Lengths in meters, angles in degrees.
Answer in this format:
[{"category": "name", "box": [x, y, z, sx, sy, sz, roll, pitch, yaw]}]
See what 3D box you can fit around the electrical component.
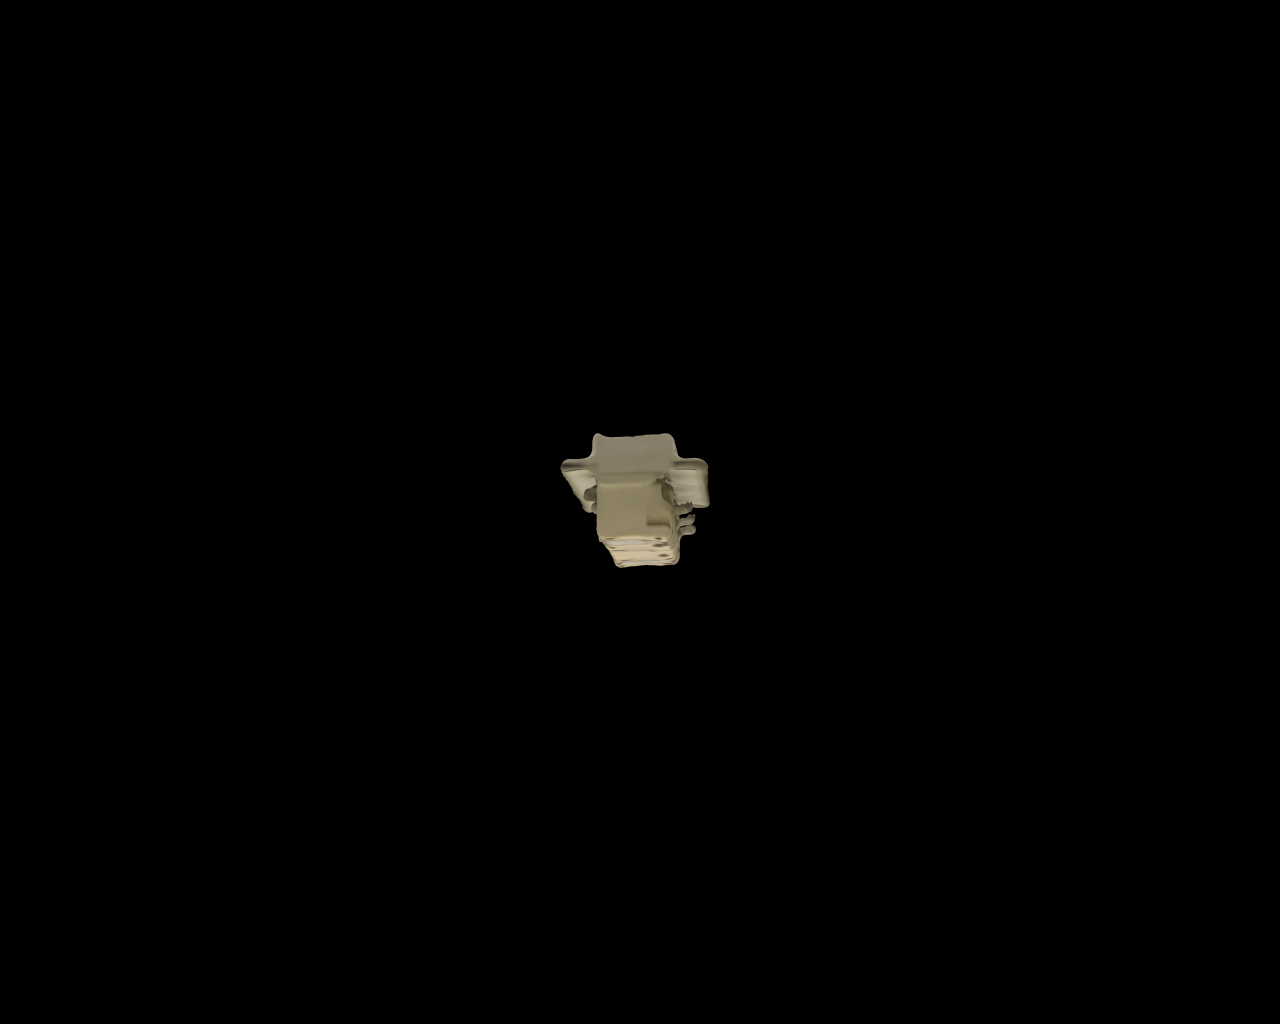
[{"category": "electrical component", "box": [0.001, -0.003, 0.650, 0.079, 0.063, 0.121, -1, -11, 4]}]
